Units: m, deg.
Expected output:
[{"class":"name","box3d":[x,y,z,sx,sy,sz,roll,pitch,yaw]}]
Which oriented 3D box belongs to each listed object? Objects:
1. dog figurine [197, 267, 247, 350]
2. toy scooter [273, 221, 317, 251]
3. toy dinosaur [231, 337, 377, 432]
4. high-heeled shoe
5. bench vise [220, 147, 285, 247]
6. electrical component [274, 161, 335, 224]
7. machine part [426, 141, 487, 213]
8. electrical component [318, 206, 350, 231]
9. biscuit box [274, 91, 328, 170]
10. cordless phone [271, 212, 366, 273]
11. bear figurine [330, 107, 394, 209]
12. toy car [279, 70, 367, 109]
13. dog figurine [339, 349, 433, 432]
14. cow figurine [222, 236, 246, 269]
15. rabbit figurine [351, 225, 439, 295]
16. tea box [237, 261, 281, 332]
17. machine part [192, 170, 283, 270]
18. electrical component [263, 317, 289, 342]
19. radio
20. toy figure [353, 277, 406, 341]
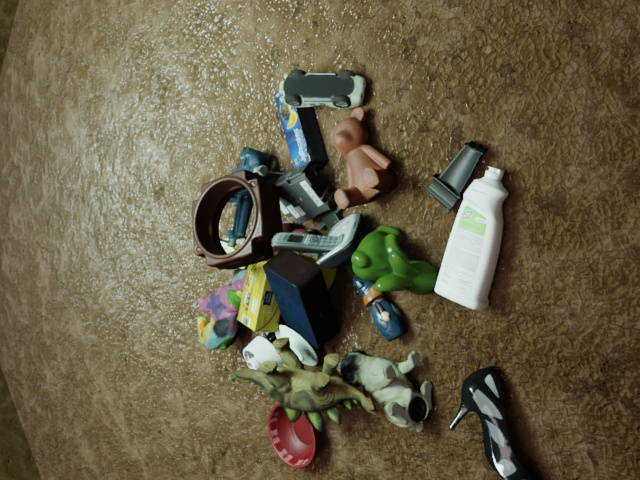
[{"class":"dog figurine","box3d":[-0.220,0.174,1.407,0.219,0.108,0.191,-30,53,35]},{"class":"toy scooter","box3d":[-0.108,-0.008,1.284,0.184,0.135,0.075,3,97,42]},{"class":"toy dinosaur","box3d":[-0.060,0.328,1.210,0.472,0.105,0.198,7,127,41]},{"class":"high-heeled shoe","box3d":[0.352,0.353,0.974,0.249,0.086,0.145,40,88,12]},{"class":"bench vise","box3d":[-0.190,-0.101,1.345,0.224,0.128,0.240,-2,75,49]},{"class":"electrical component","box3d":[-0.044,-0.104,1.237,0.134,0.058,0.114,-20,114,39]},{"class":"machine part","box3d":[0.260,-0.125,1.017,0.084,0.039,0.138,53,126,31]},{"class":"electrical component","box3d":[0.034,-0.041,1.231,0.094,0.021,0.063,-44,66,34]},{"class":"biscuit box","box3d":[-0.045,-0.261,1.256,0.059,0.063,0.202,-24,78,41]},{"class":"cordless phone","box3d":[-0.002,-0.004,1.147,0.184,0.147,0.088,7,124,10]},{"class":"bear figurine","box3d":[0.072,-0.175,1.120,0.120,0.132,0.196,-32,79,35]},{"class":"toy car","box3d":[0.003,-0.330,1.180,0.202,0.056,0.073,7,85,22]},{"class":"dog figurine","box3d":[0.131,0.318,1.140,0.191,0.121,0.172,-20,77,55]},{"class":"cow figurine","box3d":[-0.201,0.023,1.407,0.168,0.098,0.068,-3,124,36]},{"class":"rabbit figurine","box3d":[0.158,0.049,1.062,0.170,0.159,0.121,23,99,22]},{"class":"tea box","box3d":[-0.137,0.127,1.299,0.098,0.068,0.169,20,98,53]},{"class":"machine part","box3d":[-0.190,-0.043,1.203,0.201,0.087,0.201,-15,72,29]},{"class":"electrical component","box3d":[-0.110,0.195,1.359,0.075,0.048,0.119,48,122,27]},{"class":"radio","box3d":[-0.041,0.131,1.201,0.131,0.073,0.229,32,150,38]},{"class":"toy figure","box3d":[0.125,0.140,1.141,0.154,0.058,0.064,59,149,17]}]
